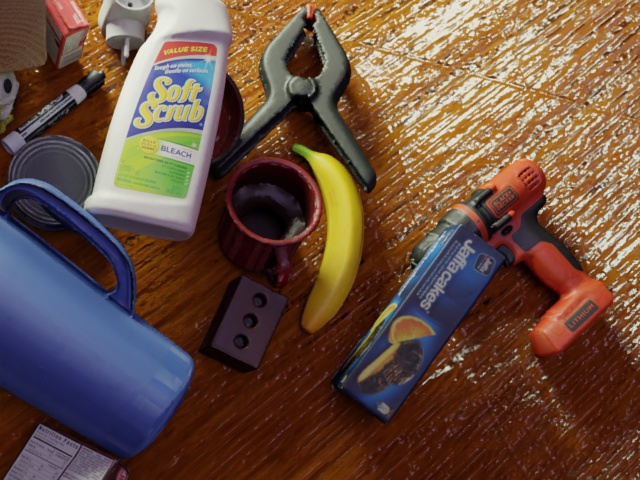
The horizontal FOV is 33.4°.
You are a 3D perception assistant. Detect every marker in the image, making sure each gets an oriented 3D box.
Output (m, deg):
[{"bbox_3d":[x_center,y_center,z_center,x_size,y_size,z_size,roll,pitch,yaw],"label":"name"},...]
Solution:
[{"bbox_3d":[-0.252,-0.124,1.019,0.020,0.020,0.121,47,67,-4],"label":"marker"}]

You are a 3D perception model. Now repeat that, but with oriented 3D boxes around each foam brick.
[{"bbox_3d":[-0.073,0.081,1.017,0.053,0.051,0.078,27,70,-12],"label":"foam brick"}]

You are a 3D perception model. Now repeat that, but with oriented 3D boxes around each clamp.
[{"bbox_3d":[-0.009,-0.142,1.087,0.164,0.036,0.210,12,69,2],"label":"clamp"}]

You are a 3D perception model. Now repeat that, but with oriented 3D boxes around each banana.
[{"bbox_3d":[0.011,-0.004,1.079,0.069,0.037,0.198,-5,75,7],"label":"banana"}]

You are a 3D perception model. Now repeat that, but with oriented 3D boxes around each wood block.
[{"bbox_3d":[-0.316,-0.250,0.946,0.090,0.091,0.206,-15,59,-23],"label":"wood block"}]

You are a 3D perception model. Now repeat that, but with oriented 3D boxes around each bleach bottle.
[{"bbox_3d":[-0.140,-0.131,0.968,0.102,0.068,0.251,12,77,-14],"label":"bleach bottle"}]

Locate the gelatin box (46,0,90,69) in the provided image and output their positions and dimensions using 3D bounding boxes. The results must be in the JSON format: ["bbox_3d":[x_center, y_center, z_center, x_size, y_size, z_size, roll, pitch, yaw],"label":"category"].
[{"bbox_3d":[-0.249,-0.211,1.002,0.030,0.089,0.073,-30,89,-22],"label":"gelatin box"}]

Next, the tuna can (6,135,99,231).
[{"bbox_3d":[-0.248,-0.052,0.995,0.086,0.034,0.086,5,76,-19],"label":"tuna can"}]

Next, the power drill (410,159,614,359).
[{"bbox_3d":[0.207,0.031,1.127,0.184,0.057,0.187,-38,93,-18],"label":"power drill"}]

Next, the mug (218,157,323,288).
[{"bbox_3d":[-0.049,-0.009,1.020,0.093,0.082,0.117,-9,67,-20],"label":"mug"}]

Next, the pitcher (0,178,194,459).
[{"bbox_3d":[-0.226,0.073,0.920,0.242,0.149,0.144,37,50,-12],"label":"pitcher"}]

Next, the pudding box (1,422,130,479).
[{"bbox_3d":[-0.230,0.224,0.911,0.090,0.039,0.113,20,64,25],"label":"pudding box"}]
